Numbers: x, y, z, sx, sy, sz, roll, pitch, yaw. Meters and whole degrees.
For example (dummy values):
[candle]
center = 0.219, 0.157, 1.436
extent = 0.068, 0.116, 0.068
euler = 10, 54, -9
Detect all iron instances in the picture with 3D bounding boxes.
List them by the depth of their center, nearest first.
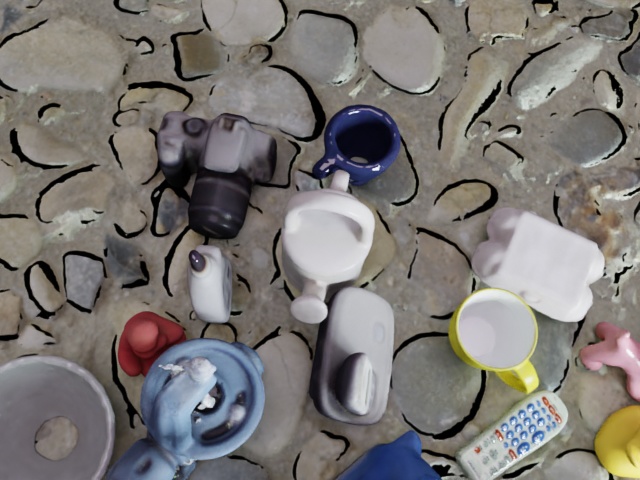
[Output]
[iron]
center = 0.034, 0.307, 0.556
extent = 0.258, 0.141, 0.118
euler = -38, 78, -14

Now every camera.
[camera]
center = -0.132, -0.079, 0.691
extent = 0.143, 0.101, 0.137
euler = 10, 72, 0

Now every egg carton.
[egg carton]
center = 0.263, 0.030, 0.696
extent = 0.150, 0.069, 0.107
euler = 25, 73, 5

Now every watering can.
[watering can]
center = 0.008, 0.003, 0.624
extent = 0.101, 0.194, 0.173
euler = -8, 73, -5

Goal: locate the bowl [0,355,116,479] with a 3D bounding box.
[bowl]
center = -0.292, 0.209, 0.604
extent = 0.167, 0.075, 0.167
euler = 1, 72, -3

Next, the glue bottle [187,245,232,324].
[glue bottle]
center = -0.121, 0.040, 0.616
extent = 0.037, 0.173, 0.078
euler = 2, 72, -2

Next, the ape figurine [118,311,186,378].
[ape figurine]
center = -0.190, 0.111, 0.632
extent = 0.078, 0.092, 0.076
euler = -17, 74, -8

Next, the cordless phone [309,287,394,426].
[cordless phone]
center = 0.041, 0.115, 0.595
extent = 0.094, 0.185, 0.147
euler = 6, 72, -1

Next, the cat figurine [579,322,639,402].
[cat figurine]
center = 0.380, 0.138, 0.642
extent = 0.127, 0.118, 0.067
euler = 32, 73, 7

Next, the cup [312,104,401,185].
[cup]
center = 0.038, -0.099, 0.711
extent = 0.118, 0.095, 0.091
euler = -37, 78, -13

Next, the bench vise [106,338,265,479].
[bench vise]
center = -0.128, 0.183, 0.545
extent = 0.121, 0.220, 0.207
euler = 21, 72, 4

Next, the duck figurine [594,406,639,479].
[duck figurine]
center = 0.369, 0.223, 0.631
extent = 0.104, 0.086, 0.077
euler = -20, 74, -9
